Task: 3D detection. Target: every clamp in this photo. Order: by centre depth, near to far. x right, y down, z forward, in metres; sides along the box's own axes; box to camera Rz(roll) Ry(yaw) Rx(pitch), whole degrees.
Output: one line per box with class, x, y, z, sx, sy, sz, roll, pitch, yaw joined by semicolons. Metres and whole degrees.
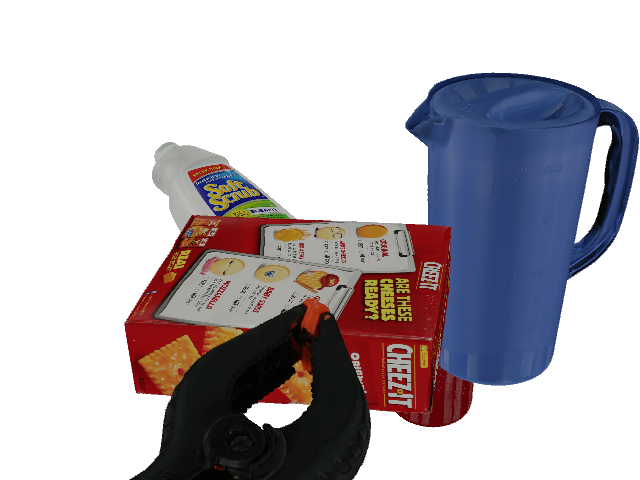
clamp;-0.021;0.091;0.386;0.120;0.039;0.171;24;49;17

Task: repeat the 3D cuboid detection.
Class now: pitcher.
pitcher;0.158;-0.008;0.876;0.149;0.243;0.144;17;31;30

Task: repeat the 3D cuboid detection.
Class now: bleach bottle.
bleach bottle;-0.099;-0.027;1.014;0.102;0.068;0.251;-11;35;-32

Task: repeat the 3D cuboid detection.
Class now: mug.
mug;0.115;0.119;1.031;0.093;0.081;0.117;26;43;36

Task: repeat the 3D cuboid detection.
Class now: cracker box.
cracker box;-0.015;0.050;0.792;0.214;0.072;0.164;3;29;11
